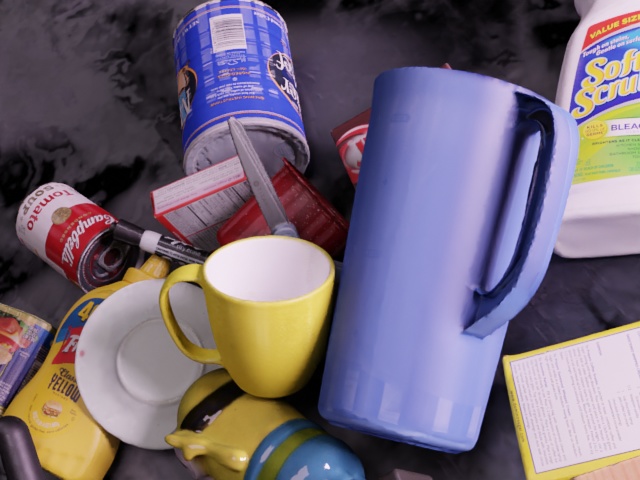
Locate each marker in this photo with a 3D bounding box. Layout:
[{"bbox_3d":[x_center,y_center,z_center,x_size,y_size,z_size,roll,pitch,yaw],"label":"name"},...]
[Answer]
[{"bbox_3d":[-0.114,0.010,0.866,0.121,0.020,0.020,20,71,2],"label":"marker"}]

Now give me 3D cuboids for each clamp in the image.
[{"bbox_3d":[-0.197,0.238,0.775,0.210,0.036,0.165,28,107,30],"label":"clamp"}]

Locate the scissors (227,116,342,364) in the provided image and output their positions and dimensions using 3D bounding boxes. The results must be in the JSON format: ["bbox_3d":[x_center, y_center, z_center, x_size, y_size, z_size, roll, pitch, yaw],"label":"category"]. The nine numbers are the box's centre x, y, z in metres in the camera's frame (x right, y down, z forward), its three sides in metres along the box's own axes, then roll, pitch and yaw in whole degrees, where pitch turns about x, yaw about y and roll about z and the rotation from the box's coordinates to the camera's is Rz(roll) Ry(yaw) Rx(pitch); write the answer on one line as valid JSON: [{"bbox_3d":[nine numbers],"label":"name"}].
[{"bbox_3d":[-0.005,0.001,0.769,0.096,0.202,0.016,-8,24,-3],"label":"scissors"}]

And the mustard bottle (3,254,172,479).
[{"bbox_3d":[-0.174,0.096,0.858,0.096,0.058,0.191,20,73,29],"label":"mustard bottle"}]

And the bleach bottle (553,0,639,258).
[{"bbox_3d":[0.215,-0.112,0.785,0.103,0.068,0.250,-6,59,22],"label":"bleach bottle"}]

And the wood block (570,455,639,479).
[{"bbox_3d":[0.217,0.216,0.564,0.091,0.090,0.206,-23,65,15],"label":"wood block"}]

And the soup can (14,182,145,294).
[{"bbox_3d":[-0.209,-0.001,0.924,0.102,0.068,0.068,31,79,36],"label":"soup can"}]

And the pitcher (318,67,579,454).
[{"bbox_3d":[0.081,0.014,0.712,0.145,0.149,0.243,11,82,12],"label":"pitcher"}]

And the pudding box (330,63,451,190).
[{"bbox_3d":[0.074,-0.074,0.845,0.113,0.039,0.090,-28,54,9],"label":"pudding box"}]

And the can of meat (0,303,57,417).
[{"bbox_3d":[-0.274,0.102,0.906,0.102,0.057,0.084,15,68,31],"label":"can of meat"}]

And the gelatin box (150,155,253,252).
[{"bbox_3d":[-0.082,-0.028,0.873,0.089,0.073,0.030,-23,55,13],"label":"gelatin box"}]

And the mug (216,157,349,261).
[{"bbox_3d":[-0.017,0.006,0.823,0.081,0.093,0.117,-43,88,4],"label":"mug"}]

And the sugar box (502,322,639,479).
[{"bbox_3d":[0.211,0.100,0.679,0.176,0.048,0.093,-15,59,14],"label":"sugar box"}]

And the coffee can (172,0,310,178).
[{"bbox_3d":[-0.069,-0.119,0.899,0.103,0.102,0.140,-20,56,15],"label":"coffee can"}]
